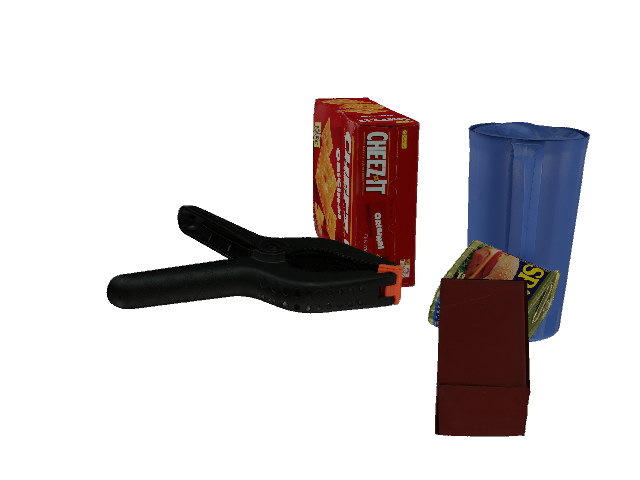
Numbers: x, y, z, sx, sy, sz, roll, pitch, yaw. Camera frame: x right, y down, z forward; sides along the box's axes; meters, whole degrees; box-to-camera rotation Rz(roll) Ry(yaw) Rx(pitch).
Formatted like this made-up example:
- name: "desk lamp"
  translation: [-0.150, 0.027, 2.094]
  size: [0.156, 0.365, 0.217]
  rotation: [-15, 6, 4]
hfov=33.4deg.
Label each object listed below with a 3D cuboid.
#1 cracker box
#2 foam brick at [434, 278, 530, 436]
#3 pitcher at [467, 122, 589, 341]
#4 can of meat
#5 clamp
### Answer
- name: "cracker box"
  translation: [0.042, -0.058, 1.120]
  size: [0.072, 0.164, 0.214]
  rotation: [-3, 14, -10]
- name: "foam brick"
  translation: [0.093, 0.067, 0.614]
  size: [0.051, 0.078, 0.053]
  rotation: [2, -41, 7]
- name: "pitcher"
  translation: [0.226, -0.010, 1.212]
  size: [0.149, 0.243, 0.145]
  rotation: [-7, 17, -33]
- name: "can of meat"
  translation: [0.157, 0.052, 0.965]
  size: [0.084, 0.057, 0.102]
  rotation: [24, 43, 22]
- name: "clamp"
  translation: [-0.042, 0.016, 0.823]
  size: [0.210, 0.036, 0.164]
  rotation: [4, 24, 4]
